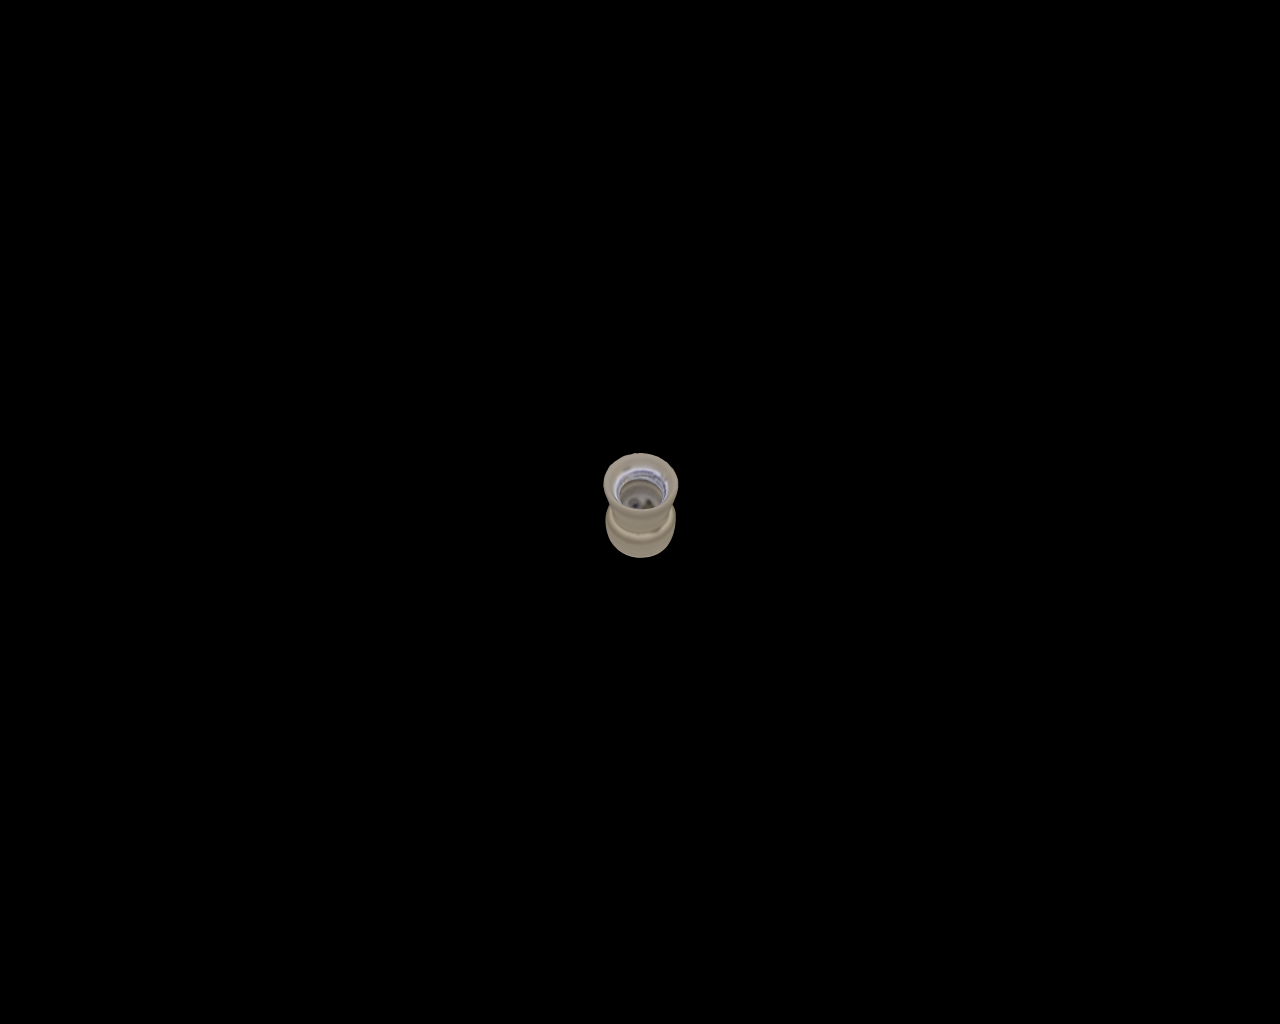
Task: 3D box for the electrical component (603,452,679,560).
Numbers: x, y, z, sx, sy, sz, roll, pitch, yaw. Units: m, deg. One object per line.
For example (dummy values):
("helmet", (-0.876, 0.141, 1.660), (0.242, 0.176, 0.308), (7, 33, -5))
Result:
("electrical component", (0.001, -0.003, 0.650), (0.045, 0.045, 0.055), (0, -35, 0))
